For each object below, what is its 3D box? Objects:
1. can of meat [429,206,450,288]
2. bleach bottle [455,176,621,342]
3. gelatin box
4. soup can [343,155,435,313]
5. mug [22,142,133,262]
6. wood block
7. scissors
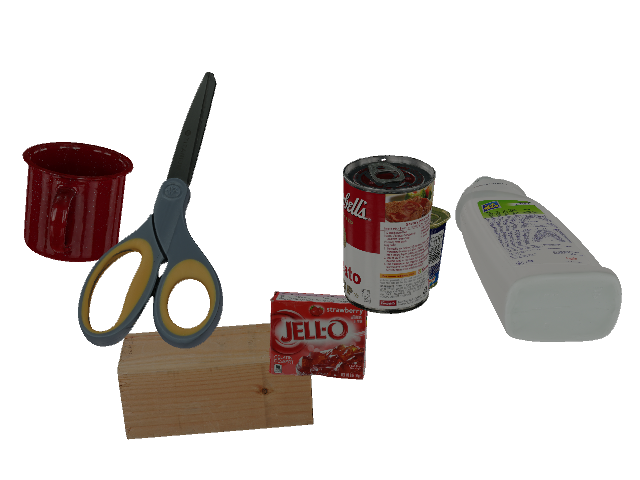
[{"bbox_3d":[0.087,0.002,1.182,0.102,0.084,0.057,18,26,29],"label":"can of meat"},{"bbox_3d":[0.187,0.002,0.984,0.102,0.068,0.251,-1,26,-5],"label":"bleach bottle"},{"bbox_3d":[-0.002,0.088,0.983,0.089,0.073,0.030,3,14,5],"label":"gelatin box"},{"bbox_3d":[0.051,-0.005,0.802,0.068,0.102,0.068,-1,26,0],"label":"soup can"},{"bbox_3d":[-0.213,-0.028,0.916,0.093,0.081,0.117,8,21,-6],"label":"mug"},{"bbox_3d":[-0.115,0.155,1.192,0.206,0.091,0.090,-4,23,-2],"label":"wood block"},{"bbox_3d":[-0.079,-0.015,0.674,0.096,0.201,0.016,23,-23,14],"label":"scissors"}]
